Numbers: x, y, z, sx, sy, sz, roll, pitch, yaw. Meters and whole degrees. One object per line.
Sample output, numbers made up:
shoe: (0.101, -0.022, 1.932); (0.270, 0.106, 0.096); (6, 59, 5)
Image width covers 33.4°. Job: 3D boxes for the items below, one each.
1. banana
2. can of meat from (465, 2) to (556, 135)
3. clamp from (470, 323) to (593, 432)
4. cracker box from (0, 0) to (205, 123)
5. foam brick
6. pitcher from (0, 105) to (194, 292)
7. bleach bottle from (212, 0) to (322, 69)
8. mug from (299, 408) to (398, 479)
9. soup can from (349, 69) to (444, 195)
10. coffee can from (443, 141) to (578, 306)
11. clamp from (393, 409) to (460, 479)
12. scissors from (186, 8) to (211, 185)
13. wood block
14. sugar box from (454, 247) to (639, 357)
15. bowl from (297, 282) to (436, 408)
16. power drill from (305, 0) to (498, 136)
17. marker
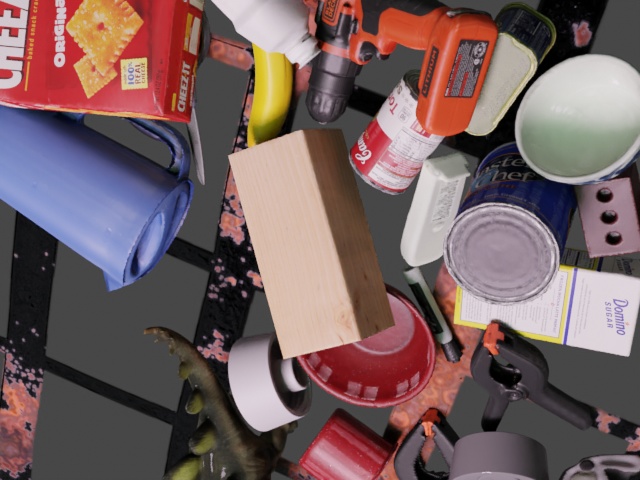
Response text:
banana: (-0.057, -0.178, 1.051); (0.070, 0.037, 0.198); (10, 121, 38)
can of meat: (0.158, -0.150, 0.947); (0.057, 0.083, 0.102); (34, 125, 2)
clamp: (0.213, 0.150, 1.100); (0.120, 0.039, 0.171); (-7, 136, 16)
cracker box: (-0.225, -0.206, 1.040); (0.214, 0.072, 0.164); (7, 91, 18)
foam brick: (0.270, -0.031, 0.987); (0.053, 0.051, 0.078); (-8, 114, 25)
pitcher: (-0.261, -0.074, 1.142); (0.243, 0.149, 0.145); (31, 149, 7)
bleach bottle: (-0.086, -0.262, 0.963); (0.251, 0.102, 0.068); (49, 127, -5)
mug: (0.029, 0.250, 1.229); (0.081, 0.093, 0.117); (36, 161, 6)
soup can: (0.082, -0.102, 1.014); (0.068, 0.068, 0.102); (36, 124, 0)
coffee can: (0.178, -0.018, 0.978); (0.103, 0.140, 0.103); (10, 121, 17)
clamp: (0.125, 0.291, 1.233); (0.165, 0.036, 0.210); (-5, 114, 21)
scissors: (-0.155, -0.158, 1.111); (0.096, 0.016, 0.202); (17, 122, 15)
wood block: (-0.006, 0.001, 1.052); (0.091, 0.090, 0.206); (-17, 88, 28)
sugar box: (0.225, 0.052, 1.057); (0.176, 0.048, 0.093); (9, 123, 13)
bowl: (0.052, 0.099, 1.146); (0.162, 0.055, 0.162); (10, 121, 17)
power drill: (0.061, -0.162, 0.942); (0.188, 0.057, 0.184); (39, 125, 41)
marker: (0.120, 0.079, 1.129); (0.020, 0.020, 0.121); (-18, 109, 29)
